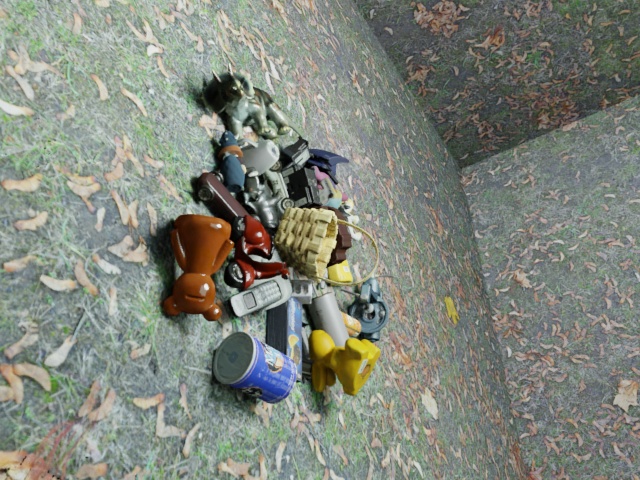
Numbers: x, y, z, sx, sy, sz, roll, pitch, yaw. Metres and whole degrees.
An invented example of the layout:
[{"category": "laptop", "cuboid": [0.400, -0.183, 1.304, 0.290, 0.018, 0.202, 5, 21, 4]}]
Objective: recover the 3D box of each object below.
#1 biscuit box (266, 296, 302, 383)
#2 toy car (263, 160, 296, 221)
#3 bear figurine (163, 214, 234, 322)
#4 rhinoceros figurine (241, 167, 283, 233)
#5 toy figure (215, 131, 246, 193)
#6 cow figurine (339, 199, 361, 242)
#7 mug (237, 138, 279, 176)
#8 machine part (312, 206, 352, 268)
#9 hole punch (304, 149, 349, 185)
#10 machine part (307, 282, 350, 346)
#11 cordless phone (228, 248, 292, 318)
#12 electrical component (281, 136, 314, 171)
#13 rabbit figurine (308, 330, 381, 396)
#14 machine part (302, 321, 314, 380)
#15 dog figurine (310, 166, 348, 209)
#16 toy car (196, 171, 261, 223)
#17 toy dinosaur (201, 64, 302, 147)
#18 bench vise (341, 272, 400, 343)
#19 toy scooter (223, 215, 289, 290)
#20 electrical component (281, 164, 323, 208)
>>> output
[{"category": "biscuit box", "cuboid": [-0.081, 0.223, 1.216, 0.059, 0.063, 0.203, 42, 37, -44]}, {"category": "toy car", "cuboid": [-0.110, -0.129, 1.410, 0.073, 0.056, 0.202, 103, -31, -71]}, {"category": "bear figurine", "cuboid": [-0.233, 0.051, 1.033, 0.132, 0.120, 0.195, 180, -83, -75]}, {"category": "rhinoceros figurine", "cuboid": [-0.149, -0.086, 1.323, 0.112, 0.073, 0.190, -17, 89, -51]}, {"category": "toy figure", "cuboid": [-0.215, -0.188, 1.282, 0.064, 0.058, 0.154, 2, 64, -23]}, {"category": "cow figurine", "cuboid": [0.073, -0.069, 1.730, 0.098, 0.068, 0.167, 28, 46, -44]}, {"category": "mug", "cuboid": [-0.163, -0.215, 1.348, 0.109, 0.107, 0.081, 52, 29, -33]}, {"category": "machine part", "cuboid": [-0.003, -0.004, 1.421, 0.056, 0.179, 0.179, 3, 68, -61]}, {"category": "hole punch", "cuboid": [0.013, -0.241, 1.652, 0.092, 0.142, 0.115, -59, 144, -5]}, {"category": "machine part", "cuboid": [0.026, 0.225, 1.399, 0.079, 0.079, 0.243, -13, 82, -63]}, {"category": "cordless phone", "cuboid": [-0.153, 0.090, 1.166, 0.184, 0.089, 0.146, -18, 86, -59]}, {"category": "electrical component", "cuboid": [-0.077, -0.234, 1.562, 0.048, 0.119, 0.074, 37, -14, 31]}, {"category": "rabbit figurine", "cuboid": [0.040, 0.290, 1.313, 0.122, 0.173, 0.162, -2, 116, -61]}, {"category": "machine part", "cuboid": [-0.049, 0.259, 1.277, 0.084, 0.039, 0.139, 27, 48, -46]}, {"category": "dog figurine", "cuboid": [0.022, -0.121, 1.607, 0.192, 0.108, 0.219, 52, 12, 31]}, {"category": "toy car", "cuboid": [-0.205, -0.068, 1.218, 0.202, 0.053, 0.089, 51, 22, -23]}, {"category": "toy dinosaur", "cuboid": [-0.176, -0.351, 1.432, 0.192, 0.131, 0.405, 68, 20, 0]}, {"category": "bench vise", "cuboid": [0.148, 0.179, 1.587, 0.240, 0.129, 0.223, 60, 41, -63]}, {"category": "toy scooter", "cuboid": [-0.129, 0.030, 1.131, 0.135, 0.075, 0.184, 10, 50, -17]}, {"category": "electrical component", "cuboid": [-0.063, -0.137, 1.467, 0.058, 0.115, 0.134, 13, 60, -61]}]
